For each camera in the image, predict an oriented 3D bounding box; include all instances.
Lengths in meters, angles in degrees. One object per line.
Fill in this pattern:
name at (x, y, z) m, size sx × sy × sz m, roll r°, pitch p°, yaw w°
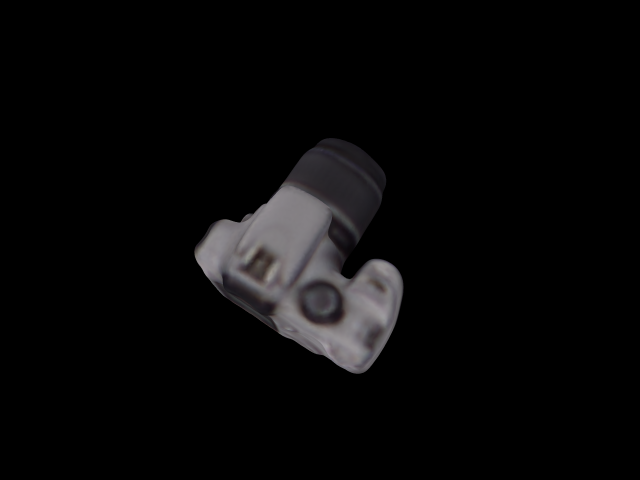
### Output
camera at (0.004, 0.001, 0.400) m, size 0.143 × 0.101 × 0.137 m, roll 30°, pitch 75°, yaw 10°
